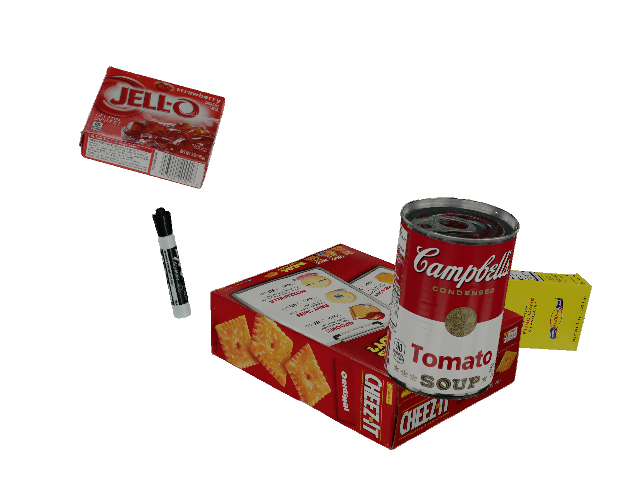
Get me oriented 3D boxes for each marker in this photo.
[{"bbox_3d":[-0.157,0.023,1.123,0.020,0.121,0.020,-9,19,3],"label":"marker"}]

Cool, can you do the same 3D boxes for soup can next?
[{"bbox_3d":[0.075,0.033,0.628,0.068,0.102,0.068,5,21,-2],"label":"soup can"}]

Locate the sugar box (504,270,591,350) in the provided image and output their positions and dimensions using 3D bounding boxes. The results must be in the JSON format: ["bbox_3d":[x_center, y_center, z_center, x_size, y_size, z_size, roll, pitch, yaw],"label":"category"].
[{"bbox_3d":[0.240,0.085,1.324,0.176,0.093,0.048,3,19,-16],"label":"sugar box"}]

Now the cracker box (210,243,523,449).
[{"bbox_3d":[0.036,0.082,0.904,0.163,0.072,0.214,-19,30,-41],"label":"cracker box"}]

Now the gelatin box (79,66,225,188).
[{"bbox_3d":[-0.118,-0.082,0.758,0.089,0.073,0.030,15,-44,-6],"label":"gelatin box"}]
